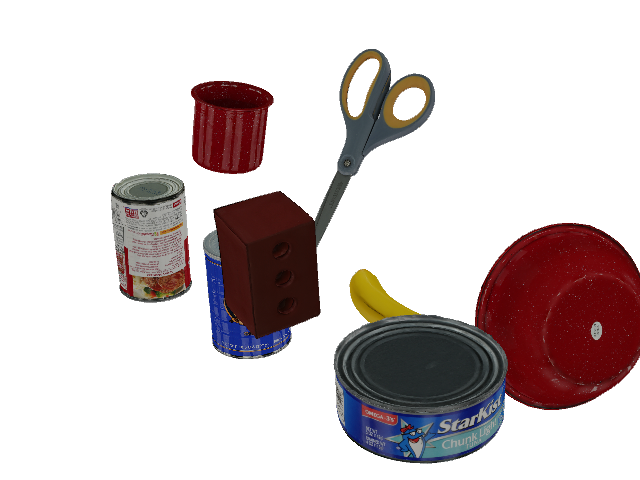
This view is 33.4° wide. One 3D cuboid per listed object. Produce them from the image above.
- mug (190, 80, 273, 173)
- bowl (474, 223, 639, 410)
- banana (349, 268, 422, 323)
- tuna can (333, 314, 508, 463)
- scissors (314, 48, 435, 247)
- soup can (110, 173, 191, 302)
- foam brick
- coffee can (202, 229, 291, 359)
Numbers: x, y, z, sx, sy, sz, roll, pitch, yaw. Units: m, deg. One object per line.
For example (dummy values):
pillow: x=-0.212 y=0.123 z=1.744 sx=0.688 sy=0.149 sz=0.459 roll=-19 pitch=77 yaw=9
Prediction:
mug: x=-0.100 y=-0.132 z=1.220 sx=0.093 sy=0.081 sz=0.117 roll=13 pitch=27 yaw=10
bowl: x=0.212 y=0.068 z=0.878 sx=0.162 sy=0.162 sz=0.055 roll=0 pitch=7 yaw=-17
banana: x=0.079 y=0.077 z=1.155 sx=0.069 sy=0.037 sz=0.198 roll=4 pitch=18 yaw=-38
tuna can: x=0.050 y=0.073 z=0.534 sx=0.086 sy=0.034 sz=0.086 roll=-2 pitch=27 yaw=1
scissors: x=0.045 y=-0.073 z=0.952 sx=0.096 sy=0.202 sz=0.016 roll=7 pitch=-8 yaw=18
soup can: x=-0.156 y=-0.003 z=0.987 sx=0.068 sy=0.102 sz=0.068 roll=0 pitch=25 yaw=0
foam brick: x=-0.036 y=0.015 z=0.723 sx=0.052 sy=0.078 sz=0.051 roll=-19 pitch=34 yaw=-22
coffee can: x=-0.090 y=0.062 z=1.335 sx=0.103 sy=0.140 sz=0.103 roll=-2 pitch=26 yaw=1
